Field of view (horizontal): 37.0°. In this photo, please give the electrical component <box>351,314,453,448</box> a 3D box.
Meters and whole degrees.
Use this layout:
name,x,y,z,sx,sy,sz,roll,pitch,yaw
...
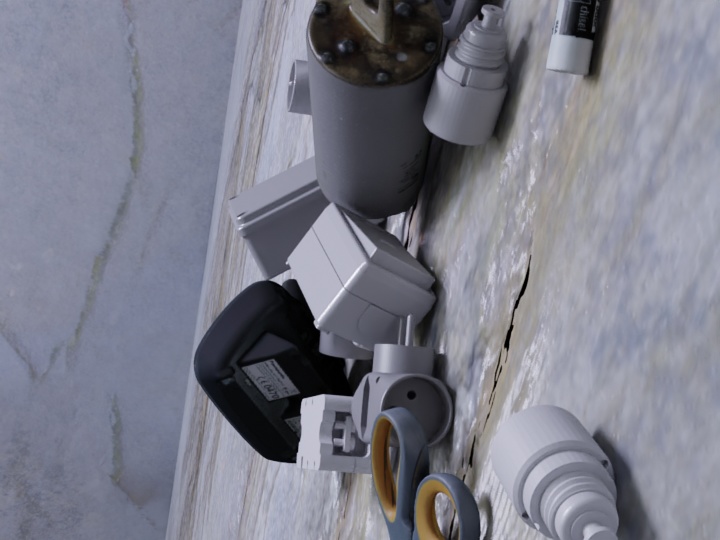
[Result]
name,x,y,z,sx,sy,sz,roll,pitch,yaw
electrical component,0.025,0.066,0.647,0.077,0.043,0.079,155,121,-76

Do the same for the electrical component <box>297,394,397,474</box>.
name,x,y,z,sx,sy,sz,roll,pitch,yaw
electrical component,-0.007,0.115,0.745,0.089,0.056,0.050,145,130,-74

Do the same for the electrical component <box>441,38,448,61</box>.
name,x,y,z,sx,sy,sz,roll,pitch,yaw
electrical component,0.028,-0.195,0.739,0.113,0.057,0.078,-96,17,-46

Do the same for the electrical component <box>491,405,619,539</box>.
name,x,y,z,sx,sy,sz,roll,pitch,yaw
electrical component,0.077,0.082,0.405,0.078,0.040,0.040,-117,35,-69

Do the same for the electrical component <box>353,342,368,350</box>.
name,x,y,z,sx,sy,sz,roll,pitch,yaw
electrical component,0.012,0.024,0.753,0.035,0.035,0.061,123,153,-65

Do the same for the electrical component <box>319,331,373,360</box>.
name,x,y,z,sx,sy,sz,roll,pitch,yaw
electrical component,-0.009,0.025,0.828,0.079,0.044,0.077,-157,74,-78

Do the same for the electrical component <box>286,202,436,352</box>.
name,x,y,z,sx,sy,sz,roll,pitch,yaw
electrical component,0.000,0.000,0.696,0.061,0.062,0.096,-52,34,16

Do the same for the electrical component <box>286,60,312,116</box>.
name,x,y,z,sx,sy,sz,roll,pitch,yaw
electrical component,-0.017,-0.164,0.884,0.044,0.077,0.079,-115,34,-68

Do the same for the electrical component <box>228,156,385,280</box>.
name,x,y,z,sx,sy,sz,roll,pitch,yaw
electrical component,-0.046,-0.048,0.870,0.056,0.109,0.108,64,176,-16

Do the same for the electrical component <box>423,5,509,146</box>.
name,x,y,z,sx,sy,sz,roll,pitch,yaw
electrical component,0.061,-0.104,0.579,0.040,0.040,0.078,-100,21,-53

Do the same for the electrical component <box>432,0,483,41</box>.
name,x,y,z,sx,sy,sz,roll,pitch,yaw
electrical component,0.048,-0.185,0.645,0.076,0.066,0.047,-54,-12,-44
